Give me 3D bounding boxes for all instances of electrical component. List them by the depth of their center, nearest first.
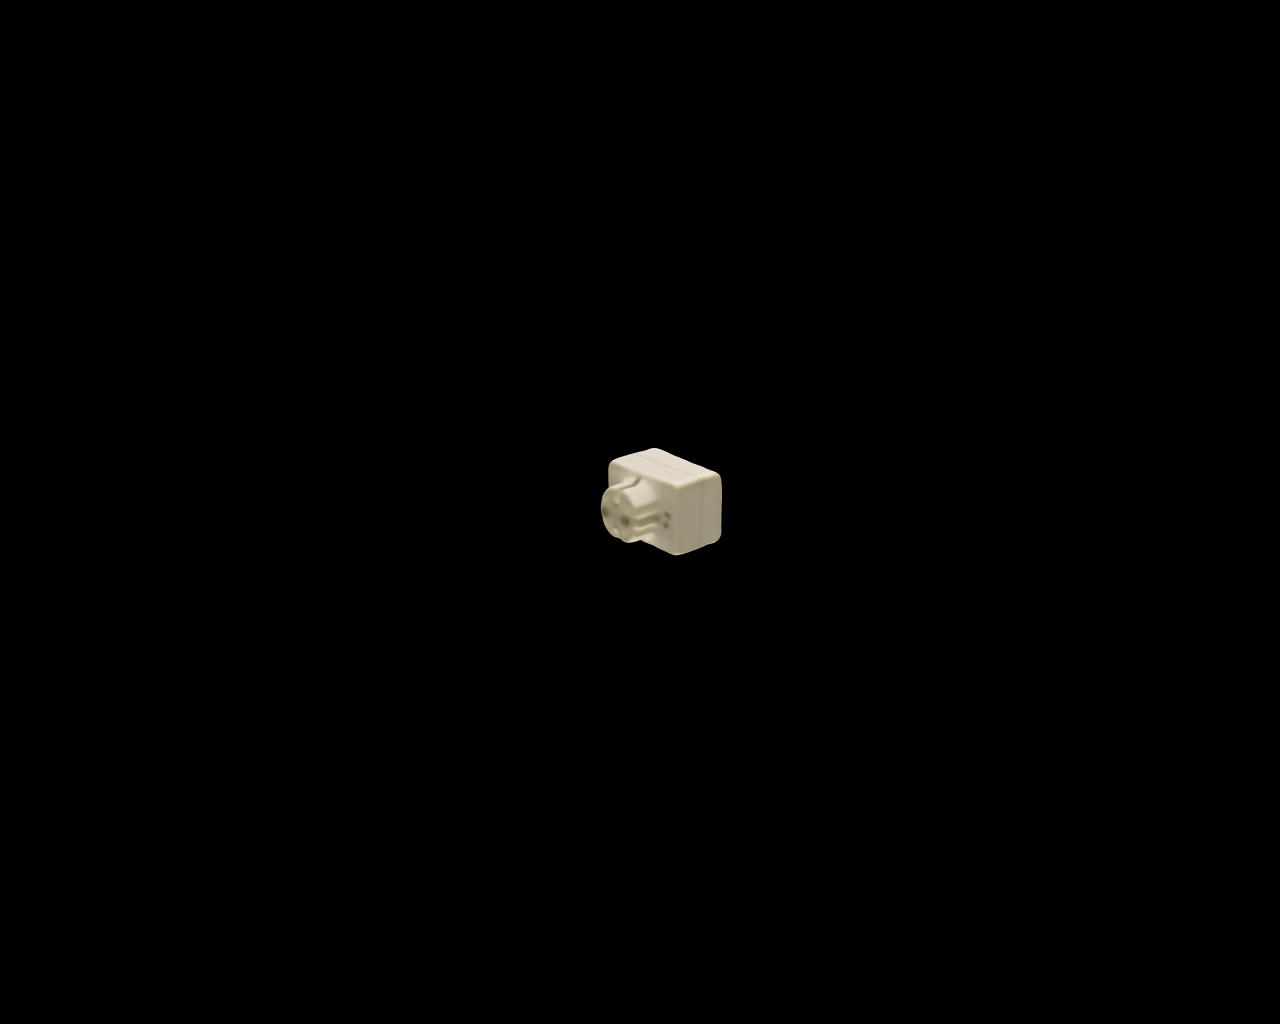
[{"bbox_3d":[0.001,-0.003,0.650,0.077,0.047,0.066,-17,28,-37],"label":"electrical component"}]
